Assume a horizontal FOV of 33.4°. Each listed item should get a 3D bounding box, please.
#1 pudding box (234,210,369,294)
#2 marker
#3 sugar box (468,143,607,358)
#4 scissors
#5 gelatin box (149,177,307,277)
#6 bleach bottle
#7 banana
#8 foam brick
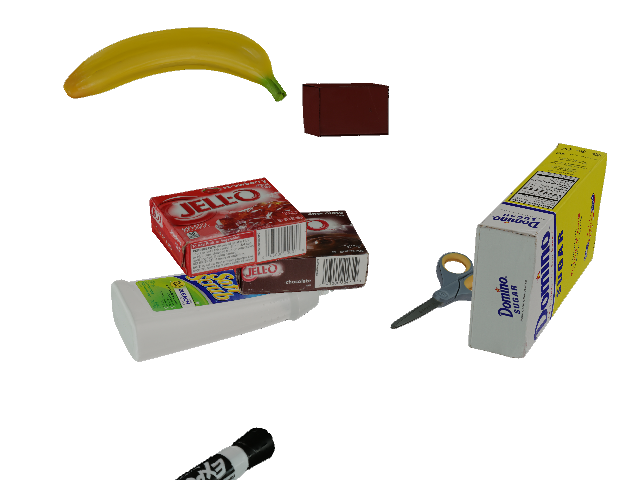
[{"bbox_3d":[-0.022,0.009,0.936,0.113,0.039,0.090,-1,27,-13],"label":"pudding box"},{"bbox_3d":[-0.061,0.124,0.543,0.020,0.020,0.120,0,14,33],"label":"marker"},{"bbox_3d":[0.157,0.003,0.753,0.048,0.093,0.176,12,28,23],"label":"sugar box"},{"bbox_3d":[0.134,0.055,1.242,0.201,0.016,0.096,-10,39,-34],"label":"scissors"},{"bbox_3d":[-0.063,-0.011,0.725,0.089,0.030,0.073,-11,30,-23],"label":"gelatin box"},{"bbox_3d":[-0.106,0.067,1.228,0.250,0.068,0.103,-12,35,-22],"label":"bleach bottle"},{"bbox_3d":[-0.130,-0.161,0.961,0.197,0.069,0.037,-1,-33,-4],"label":"banana"},{"bbox_3d":[0.026,-0.134,1.095,0.078,0.051,0.053,-3,13,-18],"label":"foam brick"}]
